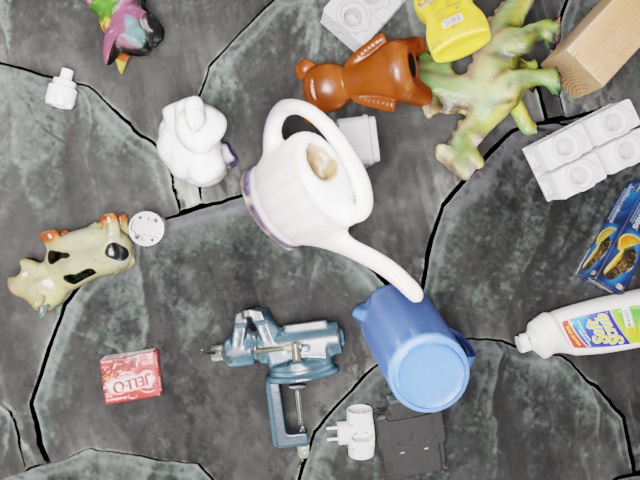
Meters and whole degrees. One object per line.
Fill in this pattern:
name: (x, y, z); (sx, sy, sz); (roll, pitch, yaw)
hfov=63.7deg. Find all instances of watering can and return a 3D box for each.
watering can: (0.002, -0.039, 0.780); (0.105, 0.221, 0.347); (-31, 94, -41)

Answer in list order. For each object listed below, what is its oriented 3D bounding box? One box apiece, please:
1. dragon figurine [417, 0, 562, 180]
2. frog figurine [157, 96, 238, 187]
dragon figurine: (0.262, -0.299, 0.868); (0.243, 0.121, 0.413); (0, 81, 3)
frog figurine: (-0.195, -0.149, 0.788); (0.123, 0.159, 0.137); (-20, 93, -3)
